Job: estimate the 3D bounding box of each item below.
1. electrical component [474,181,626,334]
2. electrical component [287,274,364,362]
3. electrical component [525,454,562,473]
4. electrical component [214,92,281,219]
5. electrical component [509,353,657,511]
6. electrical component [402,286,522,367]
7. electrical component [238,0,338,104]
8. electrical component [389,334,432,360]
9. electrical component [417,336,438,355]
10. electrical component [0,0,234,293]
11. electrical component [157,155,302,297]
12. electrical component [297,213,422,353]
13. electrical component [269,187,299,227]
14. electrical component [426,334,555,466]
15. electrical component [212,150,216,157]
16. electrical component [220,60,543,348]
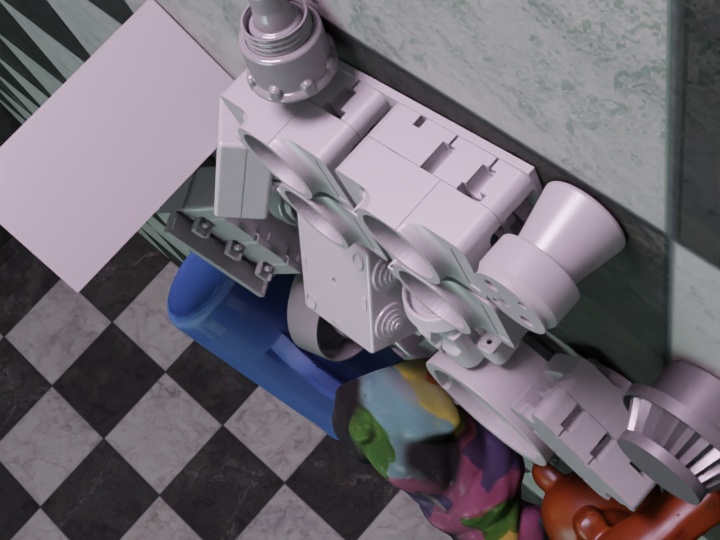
[{"bbox_3d":[0.084,-0.005,0.481,0.045,0.055,0.045,41,171,8],"label":"electrical component"},{"bbox_3d":[-0.024,0.031,0.973,0.064,0.099,0.099,27,163,38],"label":"electrical component"},{"bbox_3d":[0.152,0.157,0.977,0.066,0.048,0.055,40,163,12],"label":"electrical component"},{"bbox_3d":[-0.061,-0.077,0.746,0.076,0.047,0.083,3,148,-8],"label":"electrical component"},{"bbox_3d":[0.150,0.097,0.674,0.089,0.055,0.050,44,171,-10],"label":"electrical component"},{"bbox_3d":[0.062,0.023,0.695,0.078,0.058,0.057,34,171,40],"label":"electrical component"},{"bbox_3d":[-0.039,-0.116,0.525,0.048,0.048,0.062,37,162,30],"label":"electrical component"},{"bbox_3d":[0.043,0.055,0.961,0.077,0.043,0.079,43,170,-9],"label":"electrical component"},{"bbox_3d":[0.051,0.030,0.812,0.055,0.048,0.066,49,171,5],"label":"electrical component"},{"bbox_3d":[-0.180,-0.089,0.780,0.105,0.186,0.060,45,170,-14],"label":"electrical component"},{"bbox_3d":[-0.097,-0.039,0.878,0.063,0.078,0.121,-1,154,36],"label":"electrical component"},{"bbox_3d":[0.000,0.000,0.758,0.100,0.048,0.099,33,137,44],"label":"electrical component"},{"bbox_3d":[-0.044,-0.054,0.825,0.043,0.043,0.062,49,168,-35],"label":"electrical component"},{"bbox_3d":[0.106,0.078,0.752,0.108,0.060,0.108,41,171,8],"label":"electrical component"},{"bbox_3d":[-0.142,-0.103,0.962,0.078,0.057,0.113,31,166,49],"label":"electrical component"},{"bbox_3d":[0.016,-0.043,0.577,0.186,0.060,0.105,35,169,35],"label":"electrical component"}]
